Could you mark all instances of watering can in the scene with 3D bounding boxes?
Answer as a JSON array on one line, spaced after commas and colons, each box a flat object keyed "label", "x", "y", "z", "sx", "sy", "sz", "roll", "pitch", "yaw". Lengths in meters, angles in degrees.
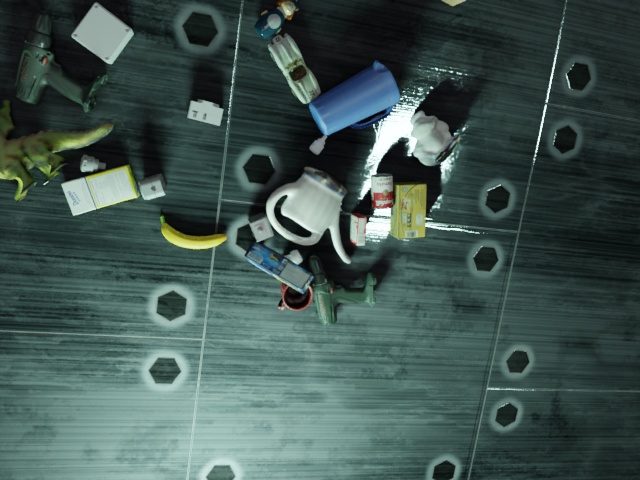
[{"label": "watering can", "x": 0.005, "y": -0.077, "z": 1.531, "sx": 0.344, "sy": 0.105, "sz": 0.224, "roll": 29, "pitch": 93, "yaw": -30}]

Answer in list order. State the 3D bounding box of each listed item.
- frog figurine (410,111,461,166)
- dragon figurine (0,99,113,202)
[{"label": "frog figurine", "x": 0.331, "y": -0.310, "z": 1.573, "sx": 0.161, "sy": 0.122, "sz": 0.136, "roll": 43, "pitch": 99, "yaw": 18}, {"label": "dragon figurine", "x": -0.766, "y": -0.253, "z": 1.318, "sx": 0.413, "sy": 0.122, "sz": 0.241, "roll": -41, "pitch": 99, "yaw": -10}]
